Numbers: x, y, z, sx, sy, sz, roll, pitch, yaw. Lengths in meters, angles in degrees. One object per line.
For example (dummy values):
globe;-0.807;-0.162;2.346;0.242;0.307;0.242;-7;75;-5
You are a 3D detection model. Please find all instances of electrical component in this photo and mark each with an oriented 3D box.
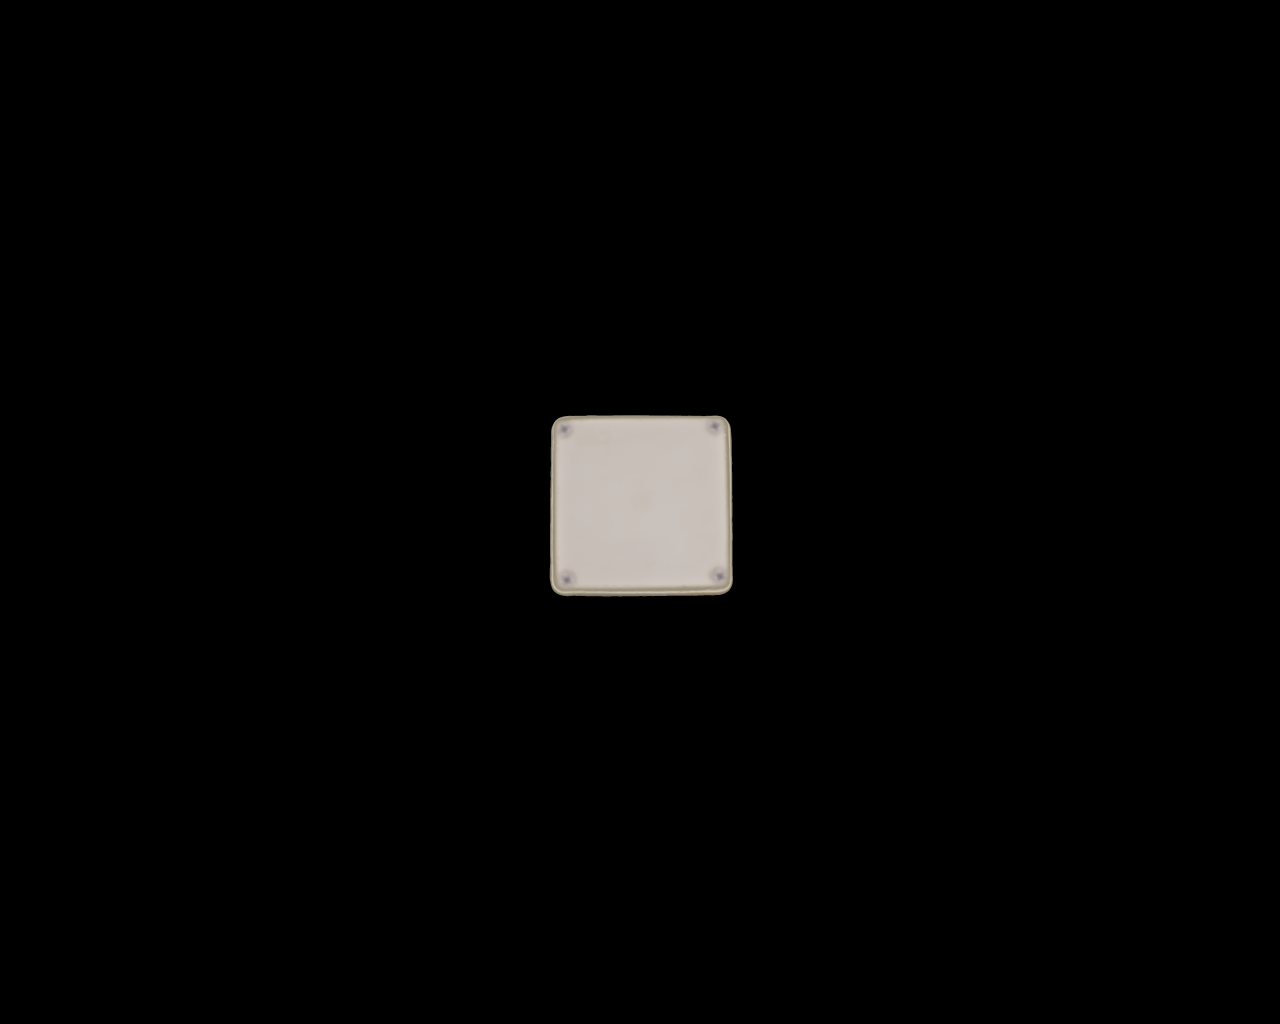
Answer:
electrical component;0.001;-0.003;0.650;0.109;0.108;0.056;0;-7;0
